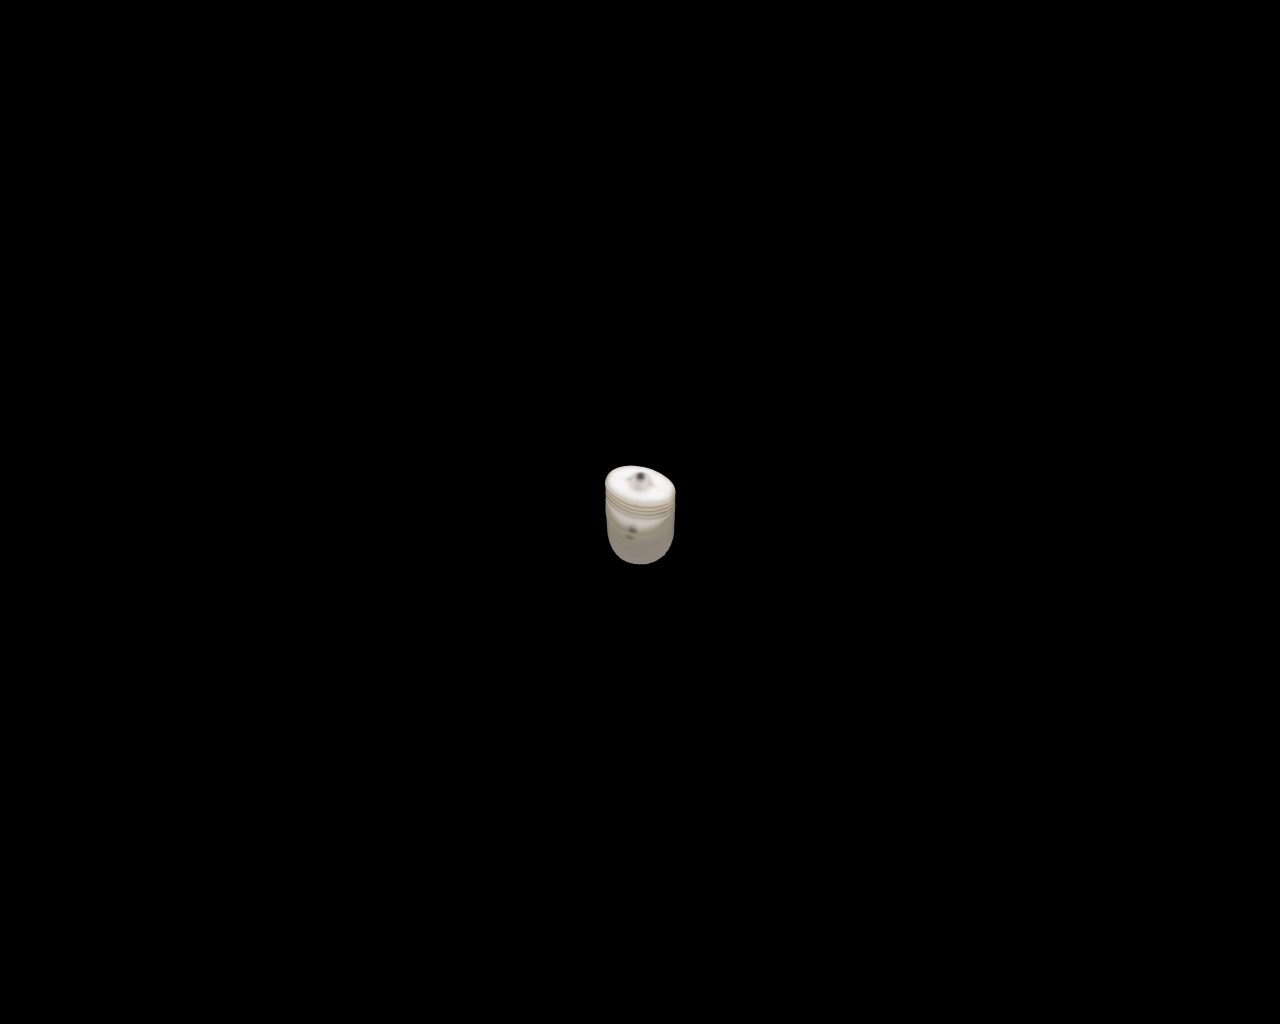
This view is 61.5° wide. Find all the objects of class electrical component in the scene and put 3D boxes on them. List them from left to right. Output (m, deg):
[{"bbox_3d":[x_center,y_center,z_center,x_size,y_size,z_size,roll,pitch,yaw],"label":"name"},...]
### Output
[{"bbox_3d":[0.001,-0.003,0.650,0.043,0.043,0.080,0,-28,0],"label":"electrical component"}]
